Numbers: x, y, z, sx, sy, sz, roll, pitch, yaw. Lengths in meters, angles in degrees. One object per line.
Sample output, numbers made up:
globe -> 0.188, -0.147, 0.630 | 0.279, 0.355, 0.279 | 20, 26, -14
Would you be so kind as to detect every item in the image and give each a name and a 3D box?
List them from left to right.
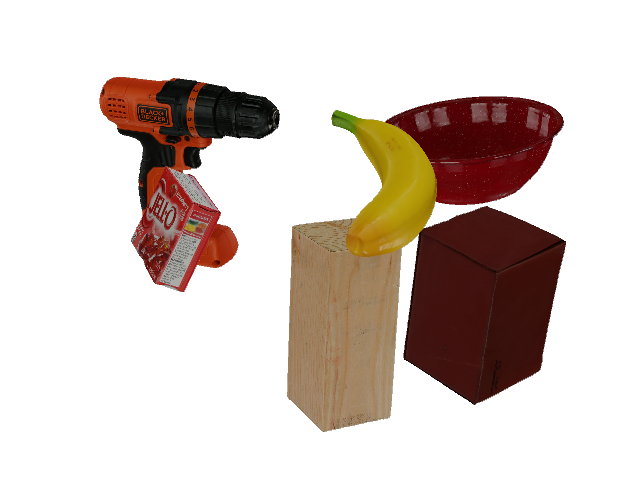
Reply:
gelatin box -> -0.119, -0.011, 0.864 | 0.030, 0.073, 0.089 | 20, 15, -30
power drill -> -0.124, -0.068, 1.057 | 0.185, 0.188, 0.057 | 11, 30, 20
wood block -> 0.024, 0.089, 1.159 | 0.090, 0.206, 0.091 | -8, 21, -26
banana -> 0.046, -0.037, 0.726 | 0.069, 0.037, 0.198 | 0, 28, -3
bowl -> 0.128, -0.073, 0.918 | 0.162, 0.055, 0.162 | -8, 24, 3
foam brick -> 0.080, 0.031, 0.529 | 0.052, 0.078, 0.051 | -19, 37, -37
